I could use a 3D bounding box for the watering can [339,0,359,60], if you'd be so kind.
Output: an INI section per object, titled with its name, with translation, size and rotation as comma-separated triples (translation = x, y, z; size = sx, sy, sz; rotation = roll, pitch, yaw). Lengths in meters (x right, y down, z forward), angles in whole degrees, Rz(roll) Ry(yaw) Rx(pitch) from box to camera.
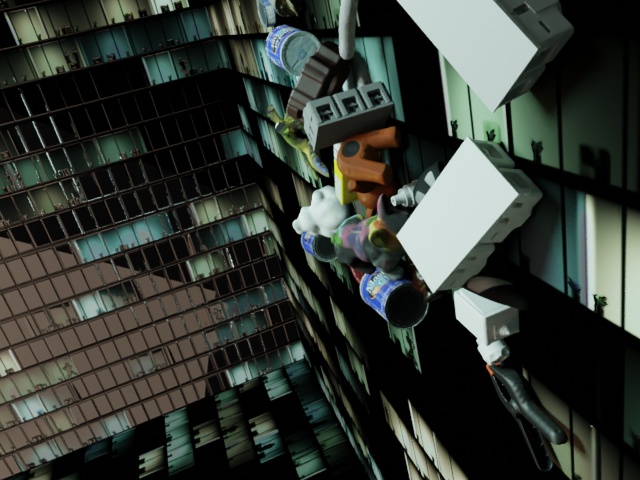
[watering can]
translation = 0.043, -0.454, 0.774
size = 0.226, 0.104, 0.343
rotation = -142, 36, -67

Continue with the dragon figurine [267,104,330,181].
[dragon figurine]
translation = -0.034, -0.268, 1.496
size = 0.419, 0.122, 0.238
rotation = 66, -176, 32

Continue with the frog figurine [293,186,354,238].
[frog figurine]
translation = 0.004, -0.070, 1.394
size = 0.124, 0.160, 0.135
rotation = -136, 30, -60
